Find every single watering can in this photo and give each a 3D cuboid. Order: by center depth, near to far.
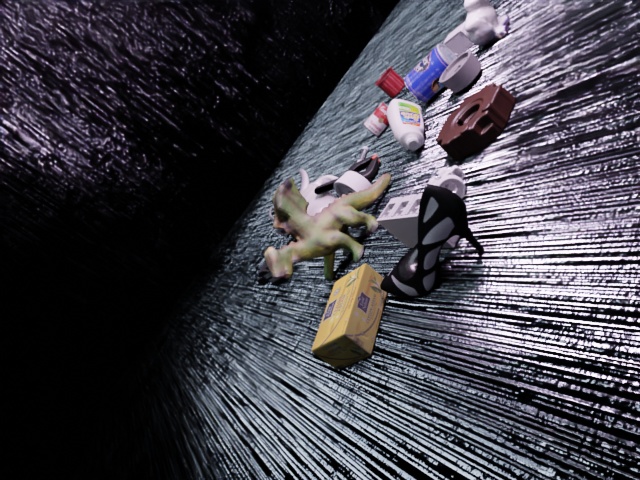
[{"bbox_3d":[-0.035,-0.120,1.649,0.225,0.102,0.351,-51,32,-5],"label":"watering can"}]

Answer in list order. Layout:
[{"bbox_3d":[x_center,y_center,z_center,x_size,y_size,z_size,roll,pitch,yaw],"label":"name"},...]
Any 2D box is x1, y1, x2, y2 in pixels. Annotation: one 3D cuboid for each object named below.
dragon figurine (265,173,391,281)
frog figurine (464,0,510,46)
[{"bbox_3d":[0.004,-0.062,1.229,0.120,0.241,0.418,-36,23,59],"label":"dragon figurine"},{"bbox_3d":[0.433,-0.617,1.408,0.140,0.158,0.121,-58,14,-24],"label":"frog figurine"}]
